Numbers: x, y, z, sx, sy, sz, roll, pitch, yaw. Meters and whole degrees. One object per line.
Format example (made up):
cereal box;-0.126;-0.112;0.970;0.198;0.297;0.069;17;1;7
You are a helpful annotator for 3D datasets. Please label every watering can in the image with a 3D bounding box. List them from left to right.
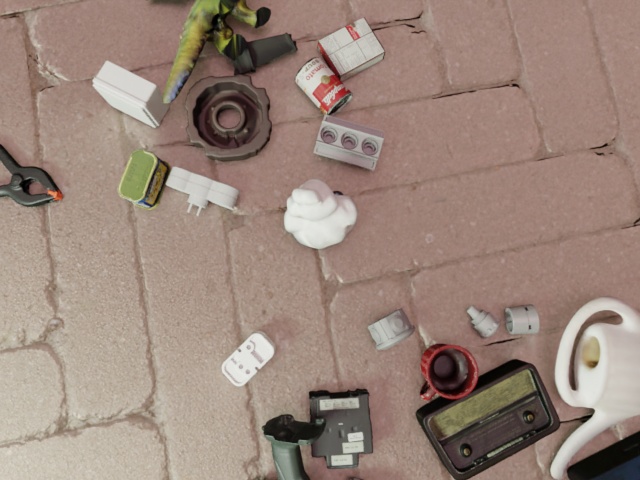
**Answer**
watering can;0.536;0.276;0.944;0.224;0.104;0.346;6;96;-2

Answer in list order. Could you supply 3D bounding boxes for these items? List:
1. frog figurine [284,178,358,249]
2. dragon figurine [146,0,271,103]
frog figurine;0.003;-0.047;0.937;0.137;0.159;0.123;-2;86;-2
dragon figurine;-0.244;-0.466;1.019;0.245;0.120;0.414;32;77;27
